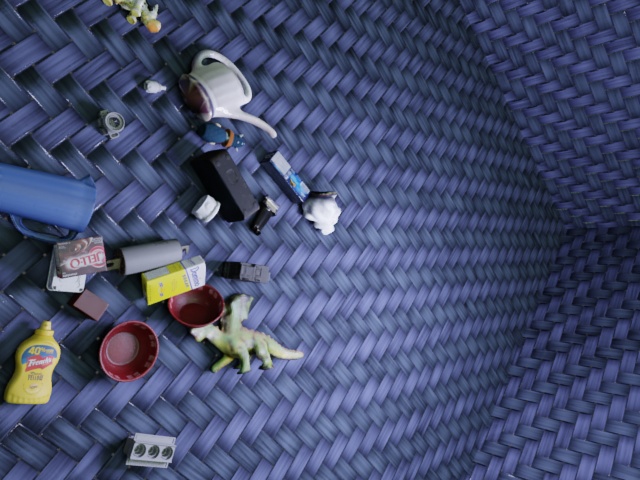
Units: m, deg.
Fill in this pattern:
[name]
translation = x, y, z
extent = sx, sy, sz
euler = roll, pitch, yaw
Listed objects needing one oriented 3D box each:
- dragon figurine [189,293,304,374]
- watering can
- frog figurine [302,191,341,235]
[dragon figurine]
translation = -0.229, 0.289, 1.628
extent = 0.411, 0.121, 0.244
euler = -1, 79, -43
[watering can]
translation = -0.293, -0.435, 1.602
extent = 0.228, 0.102, 0.347
euler = -37, 94, -37
[frog figurine]
translation = 0.006, -0.093, 1.855
extent = 0.137, 0.123, 0.158
euler = -3, 100, -9
